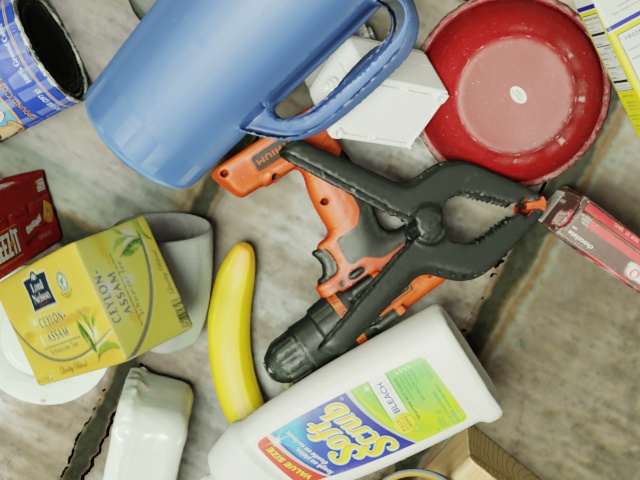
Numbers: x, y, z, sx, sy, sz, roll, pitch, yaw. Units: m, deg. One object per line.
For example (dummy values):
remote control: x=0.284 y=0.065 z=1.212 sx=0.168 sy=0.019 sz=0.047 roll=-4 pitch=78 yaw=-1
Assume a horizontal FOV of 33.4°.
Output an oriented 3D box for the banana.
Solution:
banana: x=-0.064 y=0.102 z=0.912 sx=0.070 sy=0.037 sz=0.198 roll=-13 pitch=94 yaw=23

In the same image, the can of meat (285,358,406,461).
can of meat: x=0.023 y=0.147 z=0.908 sx=0.084 sy=0.057 sz=0.102 roll=-13 pitch=100 yaw=6

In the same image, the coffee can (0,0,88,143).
coffee can: x=-0.274 y=-0.127 z=0.857 sx=0.140 sy=0.102 sz=0.103 roll=-25 pitch=98 yaw=10

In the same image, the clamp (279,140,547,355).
clamp: x=0.076 y=0.001 z=0.827 sx=0.209 sy=0.036 sz=0.164 roll=-4 pitch=87 yaw=-14

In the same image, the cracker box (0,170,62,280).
cracker box: x=-0.338 y=0.011 z=0.861 sx=0.214 sy=0.164 sz=0.072 roll=-13 pitch=102 yaw=8

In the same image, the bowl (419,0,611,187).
bowl: x=0.152 y=-0.115 z=0.841 sx=0.162 sy=0.055 sz=0.162 roll=1 pitch=102 yaw=5

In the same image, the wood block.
wood block: x=0.094 y=0.270 z=0.908 sx=0.091 sy=0.090 sz=0.206 roll=39 pitch=103 yaw=-2

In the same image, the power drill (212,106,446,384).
power drill: x=-0.006 y=0.001 z=0.866 sx=0.184 sy=0.057 sz=0.187 roll=-35 pitch=98 yaw=-5

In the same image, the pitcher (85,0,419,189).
pitcher: x=-0.053 y=-0.145 z=0.778 sx=0.144 sy=0.149 sz=0.243 roll=34 pitch=112 yaw=-29

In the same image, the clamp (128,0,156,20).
clamp: x=-0.111 y=-0.172 z=0.860 sx=0.120 sy=0.039 sz=0.171 roll=-32 pitch=103 yaw=7

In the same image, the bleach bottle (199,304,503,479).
bleach bottle: x=0.012 y=0.154 z=0.849 sx=0.251 sy=0.068 sz=0.102 roll=-32 pitch=104 yaw=10

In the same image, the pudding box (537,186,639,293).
pudding box: x=0.219 y=0.001 z=0.828 sx=0.090 sy=0.113 sz=0.039 roll=36 pitch=99 yaw=-2

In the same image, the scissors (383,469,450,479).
scissors: x=0.022 y=0.238 z=0.874 sx=0.202 sy=0.016 sz=0.096 roll=-17 pitch=76 yaw=24

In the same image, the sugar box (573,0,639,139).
sugar box: x=0.262 y=-0.158 z=0.820 sx=0.093 sy=0.048 sz=0.176 roll=-28 pitch=95 yaw=-4
